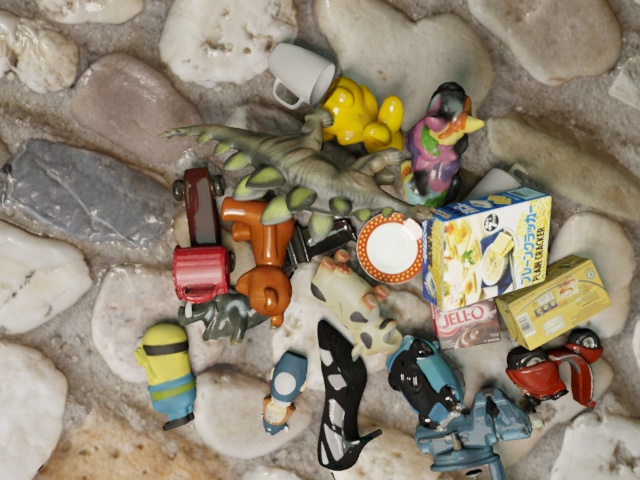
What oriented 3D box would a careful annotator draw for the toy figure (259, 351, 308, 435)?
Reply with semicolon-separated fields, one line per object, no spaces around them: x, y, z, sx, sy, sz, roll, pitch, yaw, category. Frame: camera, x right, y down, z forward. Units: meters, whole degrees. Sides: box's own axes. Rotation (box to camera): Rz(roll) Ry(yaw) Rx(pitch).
-0.068;0.275;0.952;0.064;0.057;0.154;19;90;38;toy figure

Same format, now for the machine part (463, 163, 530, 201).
0.280;-0.043;0.957;0.079;0.079;0.243;41;89;0;machine part

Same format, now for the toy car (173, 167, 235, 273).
-0.206;-0.027;0.957;0.089;0.053;0.202;-7;93;5;toy car

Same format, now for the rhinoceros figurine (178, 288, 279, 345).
-0.153;0.125;0.944;0.190;0.073;0.112;-13;90;-2;rhinoceros figurine

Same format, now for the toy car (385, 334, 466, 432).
0.196;0.239;0.923;0.162;0.103;0.109;52;129;37;toy car

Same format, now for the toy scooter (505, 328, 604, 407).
0.427;0.243;0.956;0.184;0.075;0.135;-15;89;-6;toy scooter

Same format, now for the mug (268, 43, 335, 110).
-0.045;-0.292;0.960;0.107;0.081;0.109;36;93;11;mug

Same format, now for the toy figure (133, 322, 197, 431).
-0.260;0.233;0.936;0.089;0.082;0.180;-18;85;-13;toy figure

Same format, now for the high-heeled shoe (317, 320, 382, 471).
0.016;0.279;0.961;0.145;0.086;0.249;-34;70;27;high-heeled shoe

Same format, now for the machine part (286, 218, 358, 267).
-0.002;-0.003;0.969;0.139;0.039;0.084;-14;84;0;machine part

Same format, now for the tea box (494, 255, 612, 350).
0.412;0.109;0.956;0.170;0.068;0.098;-27;97;-3;tea box

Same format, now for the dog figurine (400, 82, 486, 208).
0.200;-0.149;0.889;0.109;0.219;0.191;6;88;2;dog figurine

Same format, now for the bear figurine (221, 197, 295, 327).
-0.104;0.037;0.891;0.132;0.120;0.196;3;67;8;bear figurine

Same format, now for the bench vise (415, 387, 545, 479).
0.286;0.380;0.915;0.224;0.128;0.240;-13;71;6;bench vise

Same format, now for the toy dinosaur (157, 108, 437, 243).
-0.039;-0.116;0.858;0.472;0.105;0.198;25;57;21;toy dinosaur

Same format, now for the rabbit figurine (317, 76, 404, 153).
0.083;-0.204;0.934;0.173;0.162;0.122;39;75;-18;rabbit figurine

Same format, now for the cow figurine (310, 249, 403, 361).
0.062;0.124;0.936;0.195;0.085;0.127;42;128;12;cow figurine
